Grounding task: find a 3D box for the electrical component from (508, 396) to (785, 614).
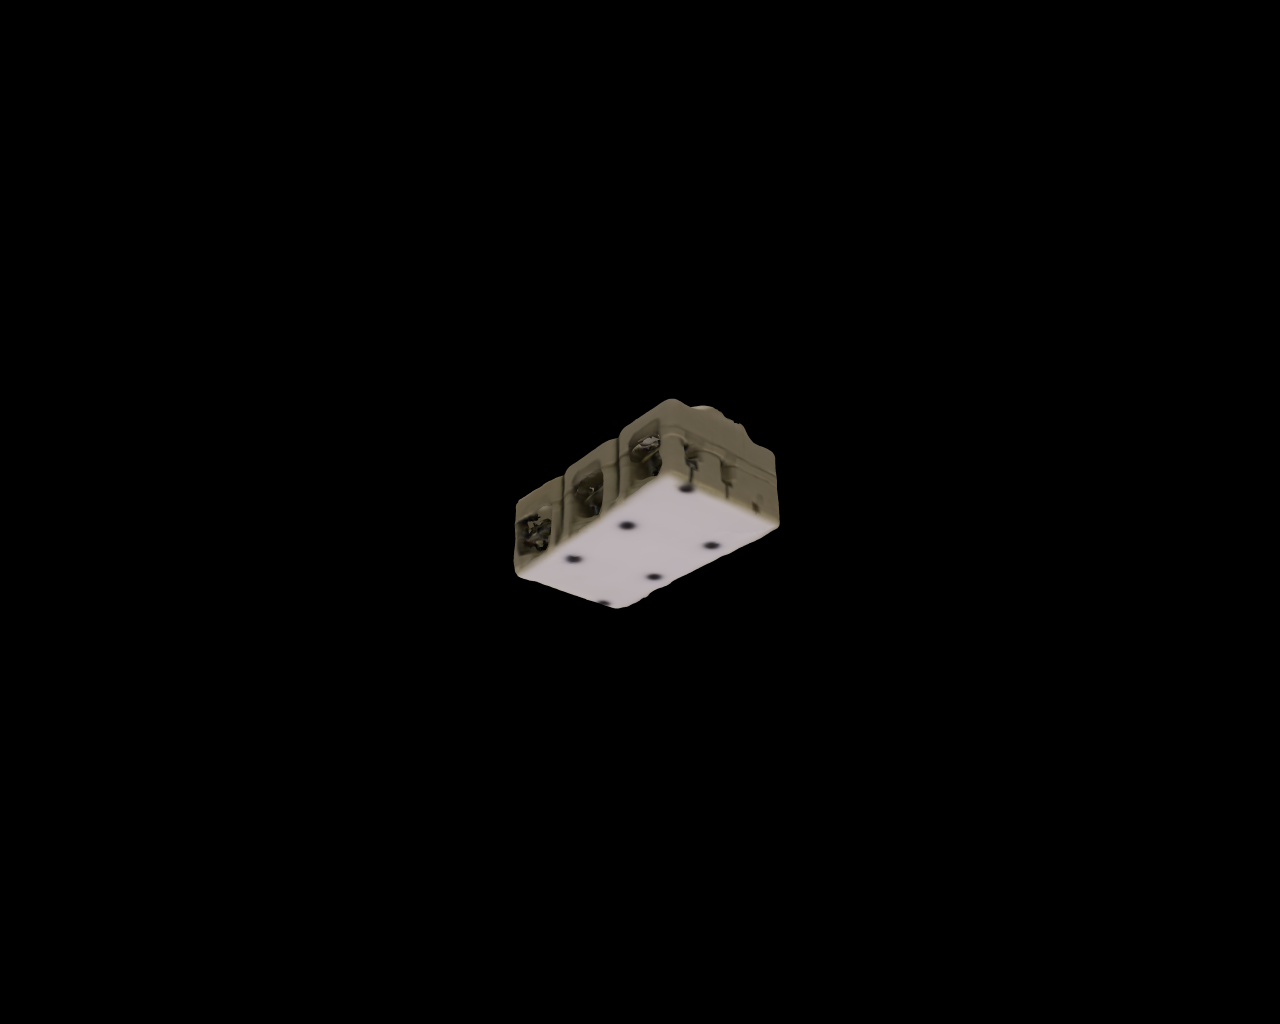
[{"bbox_3d":[0.001,-0.003,0.650,0.089,0.062,0.150,24,-38,-34],"label":"electrical component"}]
